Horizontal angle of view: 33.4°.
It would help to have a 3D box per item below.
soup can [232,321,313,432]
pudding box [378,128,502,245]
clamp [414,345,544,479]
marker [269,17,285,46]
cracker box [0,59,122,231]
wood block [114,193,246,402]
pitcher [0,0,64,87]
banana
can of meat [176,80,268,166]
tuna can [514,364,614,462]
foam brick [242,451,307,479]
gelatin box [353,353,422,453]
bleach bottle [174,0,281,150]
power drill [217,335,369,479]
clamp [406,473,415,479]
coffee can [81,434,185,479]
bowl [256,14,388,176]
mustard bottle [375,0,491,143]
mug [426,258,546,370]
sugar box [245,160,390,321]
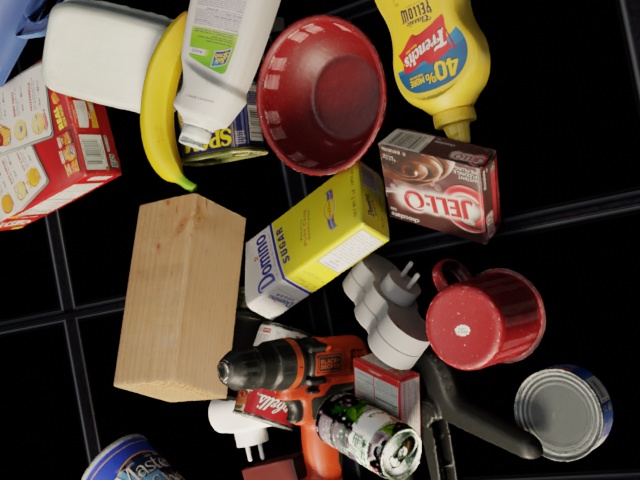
[{"bbox_3d":[-0.046,0.145,1.135,0.069,0.068,0.102,9,76,35],"label":"soup can"},{"bbox_3d":[0.115,-0.053,1.016,0.114,0.039,0.090,20,137,35],"label":"pudding box"},{"bbox_3d":[0.123,0.165,1.042,0.165,0.036,0.210,-49,62,44],"label":"clamp"},{"bbox_3d":[-0.041,-0.179,1.151,0.020,0.020,0.121,-7,90,36],"label":"marker"},{"bbox_3d":[-0.357,-0.122,1.353,0.214,0.071,0.164,-22,80,36],"label":"cracker box"},{"bbox_3d":[-0.151,0.065,1.165,0.090,0.090,0.206,-10,67,36],"label":"wood block"},{"bbox_3d":[-0.376,-0.306,1.284,0.243,0.144,0.149,-62,31,9],"label":"pitcher"},{"bbox_3d":[-0.164,-0.149,1.168,0.070,0.037,0.198,-1,92,13],"label":"banana"},{"bbox_3d":[-0.111,-0.130,1.184,0.102,0.057,0.084,-7,88,35],"label":"can of meat"},{"bbox_3d":[0.225,0.158,0.983,0.086,0.033,0.086,4,97,35],"label":"tuna can"},{"bbox_3d":[-0.037,0.264,1.169,0.078,0.052,0.051,-20,83,36],"label":"foam brick"},{"bbox_3d":[0.067,0.165,1.059,0.073,0.030,0.089,19,118,52],"label":"gelatin box"},{"bbox_3d":[-0.103,-0.219,1.121,0.103,0.068,0.251,16,87,28],"label":"bleach bottle"},{"bbox_3d":[-0.025,0.190,1.070,0.057,0.184,0.188,6,96,49],"label":"power drill"},{"bbox_3d":[0.075,0.294,1.102,0.120,0.039,0.171,-39,65,39],"label":"clamp"},{"bbox_3d":[-0.202,0.313,1.262,0.140,0.102,0.103,39,115,26],"label":"coffee can"},{"bbox_3d":[0.013,-0.147,1.093,0.162,0.055,0.162,4,97,36],"label":"bowl"},{"bbox_3d":[0.112,-0.183,1.017,0.096,0.058,0.191,-17,85,36],"label":"mustard bottle"},{"bbox_3d":[0.146,0.066,1.001,0.093,0.081,0.117,-42,71,31],"label":"mug"},{"bbox_3d":[-0.007,0.001,1.105,0.176,0.048,0.093,-34,40,30],"label":"sugar box"}]
